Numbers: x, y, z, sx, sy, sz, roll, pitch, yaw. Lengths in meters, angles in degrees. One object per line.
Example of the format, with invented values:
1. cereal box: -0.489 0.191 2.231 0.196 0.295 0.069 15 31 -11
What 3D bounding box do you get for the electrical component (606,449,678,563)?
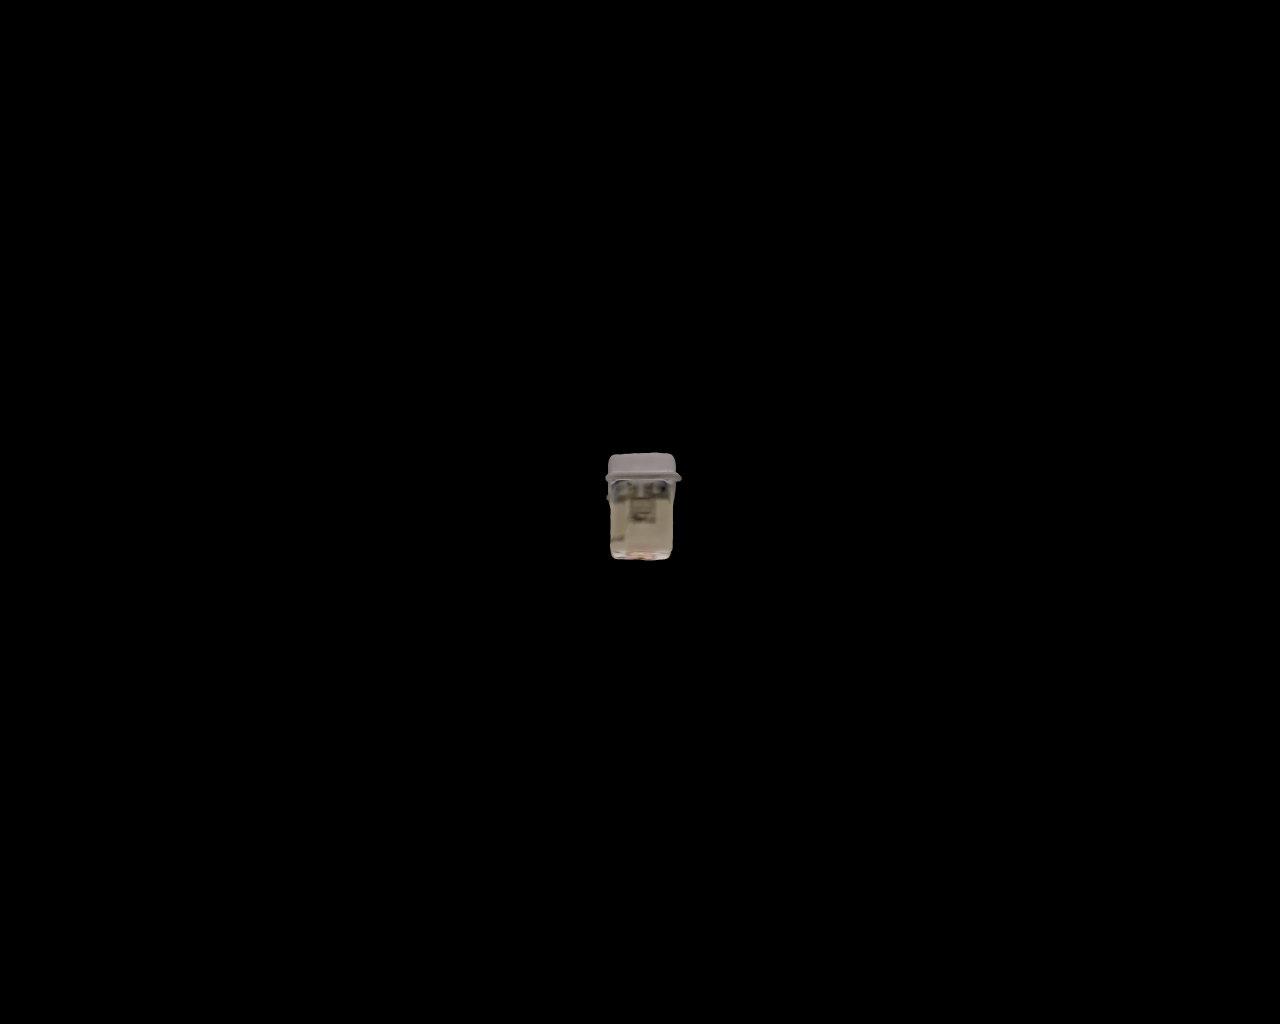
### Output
1. electrical component: 0.001 -0.003 0.650 0.042 0.063 0.081 0 -9 0
